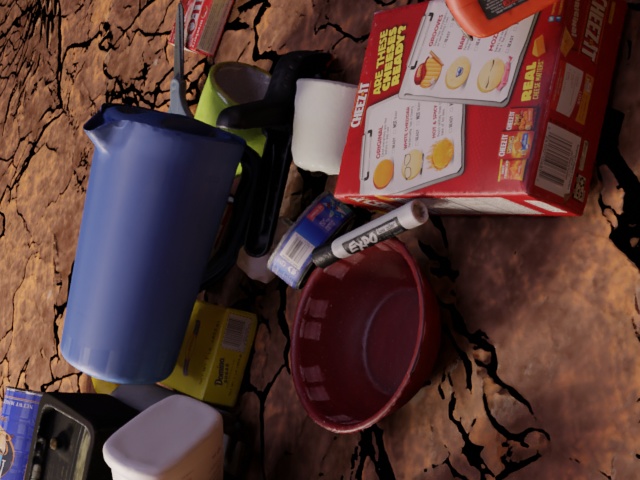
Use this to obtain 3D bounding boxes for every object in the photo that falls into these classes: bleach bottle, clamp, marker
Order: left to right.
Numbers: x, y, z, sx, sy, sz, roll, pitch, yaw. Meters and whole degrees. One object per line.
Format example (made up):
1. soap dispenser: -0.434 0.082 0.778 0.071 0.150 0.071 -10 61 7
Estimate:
1. bleach bottle: -0.126 0.261 0.915 0.068 0.102 0.251 19 123 29
2. clamp: -0.035 -0.097 0.975 0.036 0.164 0.209 11 42 17
3. marker: 0.035 -0.003 0.828 0.121 0.020 0.020 -26 57 45

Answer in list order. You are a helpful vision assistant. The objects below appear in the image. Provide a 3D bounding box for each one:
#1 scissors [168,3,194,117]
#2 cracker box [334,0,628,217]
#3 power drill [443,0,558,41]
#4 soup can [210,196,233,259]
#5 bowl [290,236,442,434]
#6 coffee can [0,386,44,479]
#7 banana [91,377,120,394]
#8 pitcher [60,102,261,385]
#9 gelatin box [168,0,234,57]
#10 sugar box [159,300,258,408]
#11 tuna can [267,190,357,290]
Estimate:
1. scissors: -0.150 -0.162 1.199 0.096 0.016 0.202 22 104 47
2. cracker box: 0.116 -0.102 0.814 0.214 0.072 0.164 2 77 53
3. power drill: 0.150 -0.218 0.744 0.185 0.057 0.187 -28 21 20
4. soup can: -0.132 -0.004 1.099 0.069 0.068 0.102 31 101 53
5. bowl: 0.045 0.076 0.849 0.162 0.055 0.162 -24 58 46
6. coffee can: -0.321 0.245 1.216 0.103 0.102 0.140 -2 74 52
7. banana: -0.234 0.112 1.214 0.070 0.037 0.198 -23 59 25
8. pitcher: -0.151 0.004 0.980 0.145 0.149 0.243 -56 -19 -78
9. gelatin box: -0.136 -0.261 1.232 0.073 0.030 0.089 27 99 53
10. sugar box: -0.136 0.104 1.079 0.177 0.048 0.093 8 80 51
11. tuna can: -0.006 0.001 0.921 0.034 0.086 0.086 38 113 8
